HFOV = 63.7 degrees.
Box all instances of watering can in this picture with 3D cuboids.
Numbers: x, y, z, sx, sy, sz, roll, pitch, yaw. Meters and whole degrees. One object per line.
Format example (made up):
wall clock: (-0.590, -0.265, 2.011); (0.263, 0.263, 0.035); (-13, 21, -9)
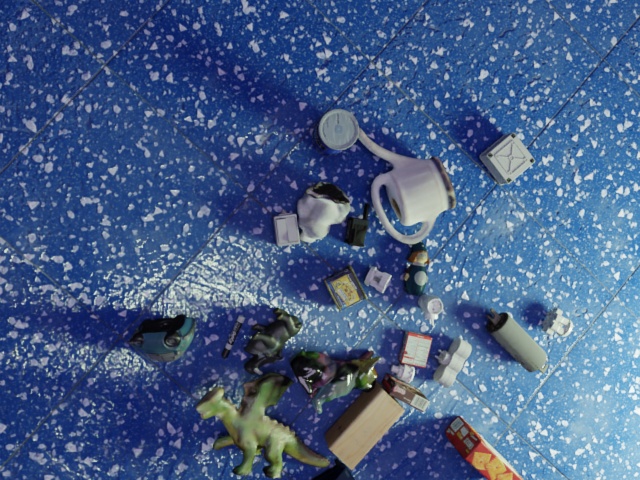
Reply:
watering can: (0.236, -0.166, 1.393); (0.225, 0.104, 0.346); (-20, 94, -8)

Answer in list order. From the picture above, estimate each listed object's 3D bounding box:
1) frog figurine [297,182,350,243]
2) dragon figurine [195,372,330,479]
frog figurine: (0.004, -0.069, 1.380); (0.137, 0.125, 0.156); (6, 127, -16)
dragon figurine: (-0.131, 0.467, 1.334); (0.409, 0.123, 0.242); (14, 94, -25)
